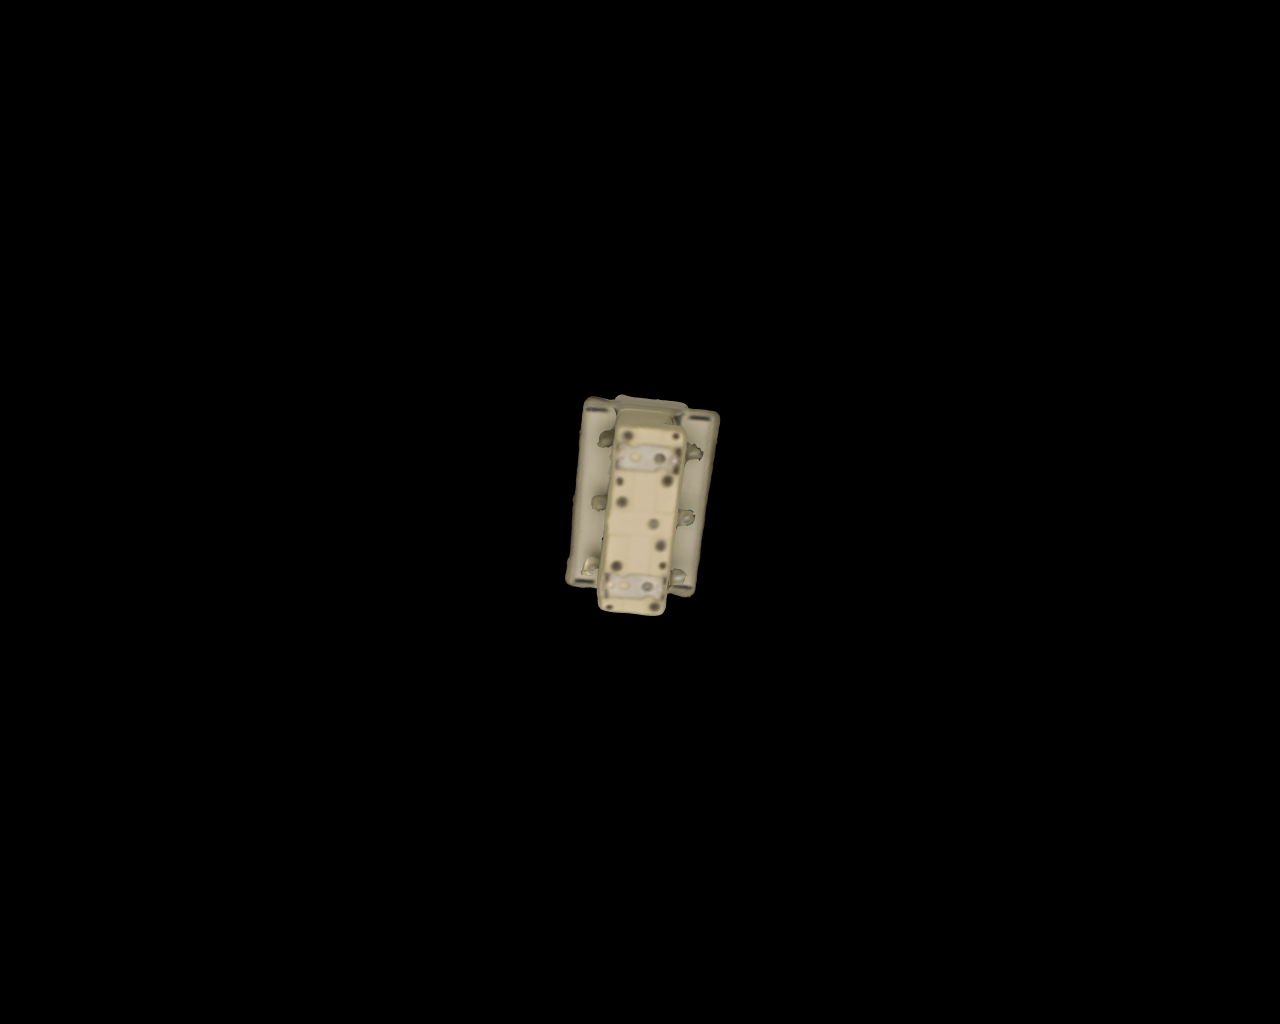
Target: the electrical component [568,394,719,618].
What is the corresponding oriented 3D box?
[{"bbox_3d":[0.001,-0.003,0.650,0.079,0.121,0.063,7,20,-2],"label":"electrical component"}]
